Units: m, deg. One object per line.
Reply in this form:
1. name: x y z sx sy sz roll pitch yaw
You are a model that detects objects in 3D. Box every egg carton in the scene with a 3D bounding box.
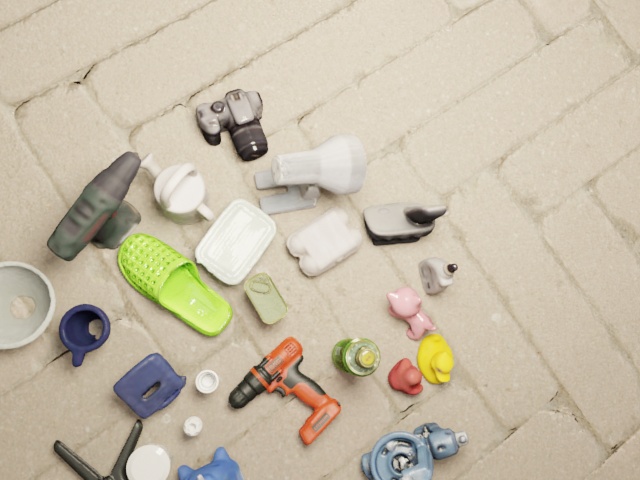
1. egg carton: 0.011 0.004 1.210 0.150 0.069 0.107 -34 86 -12

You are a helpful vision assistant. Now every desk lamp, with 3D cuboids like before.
1. desk lamp: -0.023 -0.128 1.155 0.203 0.213 0.118 -11 82 -9

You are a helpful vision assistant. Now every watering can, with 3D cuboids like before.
1. watering can: -0.281 -0.100 1.126 0.173 0.194 0.101 18 78 -4

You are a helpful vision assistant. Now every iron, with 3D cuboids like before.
1. iron: -0.174 0.529 1.058 0.119 0.141 0.258 -24 84 -11

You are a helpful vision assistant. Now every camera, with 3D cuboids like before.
1. camera: -0.175 -0.237 1.211 0.143 0.100 0.137 -21 83 -10

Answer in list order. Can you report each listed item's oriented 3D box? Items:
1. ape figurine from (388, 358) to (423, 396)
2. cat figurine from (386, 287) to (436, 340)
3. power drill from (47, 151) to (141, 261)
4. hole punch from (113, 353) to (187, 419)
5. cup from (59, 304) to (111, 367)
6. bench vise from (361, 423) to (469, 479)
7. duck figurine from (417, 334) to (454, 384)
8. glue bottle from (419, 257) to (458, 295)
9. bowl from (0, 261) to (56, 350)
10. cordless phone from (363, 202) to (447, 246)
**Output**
1. ape figurine: 0.182 0.281 1.173 0.076 0.092 0.078 -3 80 -8
2. cat figurine: 0.191 0.145 1.185 0.067 0.117 0.128 -43 88 -12
3. power drill: -0.410 -0.055 1.094 0.075 0.208 0.230 37 78 0
4. hole punch: -0.325 0.281 1.107 0.109 0.091 0.101 -41 87 -12
5. cup: -0.446 0.185 1.106 0.092 0.095 0.118 9 79 -6
6. bench vise: 0.187 0.405 1.087 0.207 0.219 0.121 -36 86 -12
7. duck figurine: 0.248 0.248 1.191 0.077 0.086 0.104 -3 81 -8
8. glue bottle: 0.249 0.068 1.177 0.037 0.173 0.078 -11 81 -9
9. bowl: -0.589 0.127 1.107 0.167 0.074 0.167 1 80 -7
10. cordless phone: 0.174 -0.049 1.182 0.147 0.185 0.094 -9 81 -9
